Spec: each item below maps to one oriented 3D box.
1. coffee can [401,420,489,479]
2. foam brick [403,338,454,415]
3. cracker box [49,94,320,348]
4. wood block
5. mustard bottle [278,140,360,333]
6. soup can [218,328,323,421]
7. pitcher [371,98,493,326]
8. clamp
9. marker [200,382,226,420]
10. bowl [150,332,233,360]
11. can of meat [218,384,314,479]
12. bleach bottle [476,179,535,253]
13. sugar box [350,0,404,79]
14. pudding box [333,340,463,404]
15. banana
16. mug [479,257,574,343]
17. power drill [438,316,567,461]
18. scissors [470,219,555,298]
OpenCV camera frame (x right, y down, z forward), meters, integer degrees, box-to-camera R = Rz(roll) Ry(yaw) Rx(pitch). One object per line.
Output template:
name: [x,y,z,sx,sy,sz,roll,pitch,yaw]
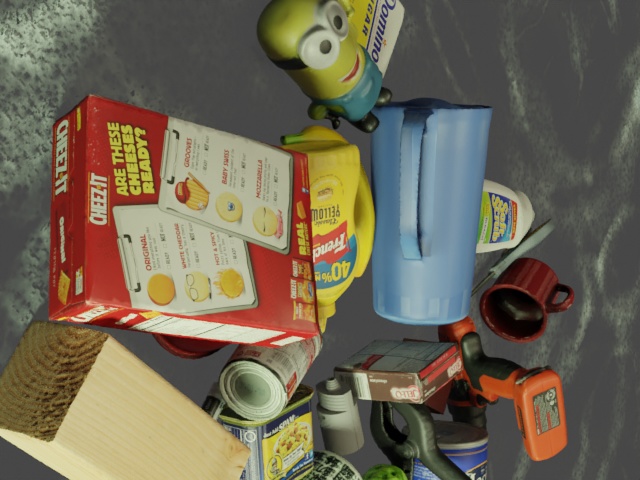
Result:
coffee can: [0.146,0.296,1.268,0.102,0.103,0.140,-6,99,-53]
foam brick: [0.123,0.161,1.263,0.051,0.053,0.078,35,66,-49]
cracker box: [-0.105,-0.007,0.850,0.213,0.072,0.164,11,66,-38]
wood block: [-0.157,0.157,0.854,0.206,0.090,0.090,50,56,-45]
mustard bottle: [-0.007,0.001,1.054,0.096,0.058,0.192,-11,110,-30]
soup can: [-0.045,0.113,0.997,0.102,0.069,0.068,-54,135,-57]
pitcher: [0.113,-0.032,1.164,0.149,0.145,0.243,-4,101,-30]
clamp: [0.098,0.244,1.210,0.039,0.120,0.171,-8,66,-61]
marker: [-0.115,0.186,0.972,0.020,0.020,0.121,53,53,-42]
bowl: [-0.088,0.031,0.962,0.161,0.055,0.162,-9,101,-53]
can of meat: [-0.049,0.194,1.032,0.101,0.058,0.084,-20,111,-51]
bleach bottle: [0.209,-0.036,1.348,0.250,0.068,0.102,-5,103,-55]
sugar box: [0.022,-0.248,1.085,0.176,0.048,0.093,38,64,-47]
pudding box: [0.084,0.141,1.157,0.089,0.114,0.039,-26,110,-49]
banana: [0.021,-0.051,1.119,0.069,0.037,0.197,-36,123,-10]
mug: [0.280,0.076,1.415,0.081,0.117,0.093,-48,125,-46]
power drill: [0.213,0.195,1.283,0.057,0.188,0.184,-22,112,-25]
scissors: [0.247,0.028,1.396,0.016,0.096,0.201,50,44,0]
